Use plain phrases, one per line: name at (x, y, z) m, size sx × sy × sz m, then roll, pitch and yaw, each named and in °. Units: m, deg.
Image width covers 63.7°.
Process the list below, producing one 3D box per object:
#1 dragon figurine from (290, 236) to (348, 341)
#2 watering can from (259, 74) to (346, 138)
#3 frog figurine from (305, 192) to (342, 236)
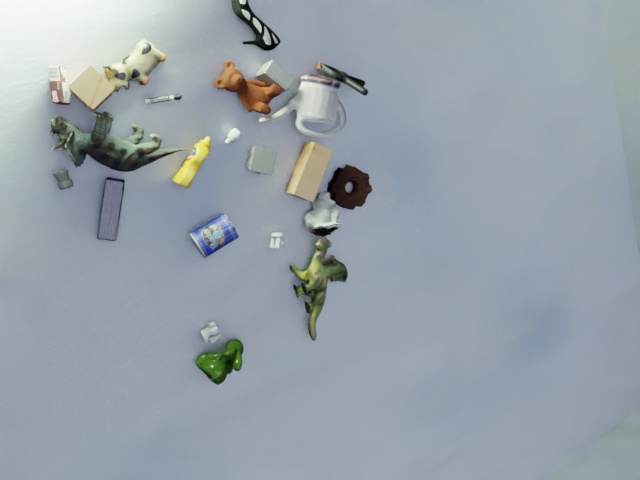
dragon figurine at (0.019, 0.174, 2.023) m, size 0.245 × 0.123 × 0.403 m, roll -24°, pitch 116°, yaw -28°
watering can at (-0.048, -0.494, 1.876) m, size 0.348 × 0.104 × 0.223 m, roll 3°, pitch 96°, yaw -30°
frog figurine at (0.006, -0.100, 1.982) m, size 0.137 × 0.120 × 0.162 m, roll -14°, pitch 64°, yaw -1°
